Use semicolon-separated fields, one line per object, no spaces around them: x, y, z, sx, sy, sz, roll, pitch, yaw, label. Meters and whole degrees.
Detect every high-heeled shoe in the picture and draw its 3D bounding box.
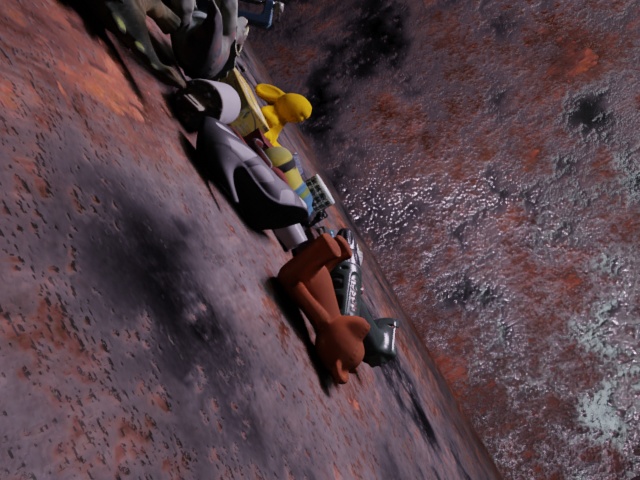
-0.104;-0.101;0.860;0.248;0.086;0.145;19;47;-64;high-heeled shoe

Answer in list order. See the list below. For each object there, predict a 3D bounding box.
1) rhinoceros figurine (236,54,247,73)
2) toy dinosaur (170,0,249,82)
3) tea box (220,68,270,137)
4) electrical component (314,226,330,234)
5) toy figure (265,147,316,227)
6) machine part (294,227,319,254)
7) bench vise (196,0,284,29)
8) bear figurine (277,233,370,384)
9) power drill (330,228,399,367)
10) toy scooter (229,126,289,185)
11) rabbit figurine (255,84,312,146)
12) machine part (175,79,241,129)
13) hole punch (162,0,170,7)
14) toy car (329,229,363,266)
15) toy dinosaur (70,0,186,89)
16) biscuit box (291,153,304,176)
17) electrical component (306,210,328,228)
-0.245;-0.462;1.374;0.112;0.073;0.190;54;9;-44;rhinoceros figurine
-0.192;-0.332;0.887;0.405;0.131;0.192;-99;-168;-61;toy dinosaur
-0.185;-0.309;1.208;0.098;0.068;0.170;50;11;-53;tea box
-0.003;-0.003;1.197;0.102;0.078;0.045;42;31;-82;electrical component
-0.069;-0.113;1.141;0.180;0.089;0.082;55;1;-15;toy figure
0.006;0.062;1.085;0.179;0.056;0.179;58;7;-12;machine part
-0.200;-0.486;1.125;0.129;0.241;0.223;-113;-147;-81;bench vise
0.024;0.103;0.806;0.196;0.132;0.120;55;13;14;bear figurine
0.075;0.118;0.982;0.232;0.086;0.207;-79;149;-42;power drill
-0.115;-0.129;0.976;0.183;0.075;0.135;54;9;-10;toy scooter
-0.103;-0.294;1.293;0.121;0.173;0.162;39;26;-58;rabbit figurine
-0.181;-0.224;0.892;0.079;0.079;0.243;58;7;-12;machine part
-0.295;-0.486;1.036;0.092;0.116;0.142;63;3;-53;hole punch
0.050;0.033;1.300;0.162;0.103;0.109;61;9;22;toy car
-0.302;-0.396;0.664;0.471;0.105;0.198;59;8;-8;toy dinosaur
-0.086;-0.181;1.354;0.203;0.059;0.062;-70;142;-80;biscuit box
-0.031;-0.094;1.418;0.115;0.058;0.134;61;8;-1;electrical component
